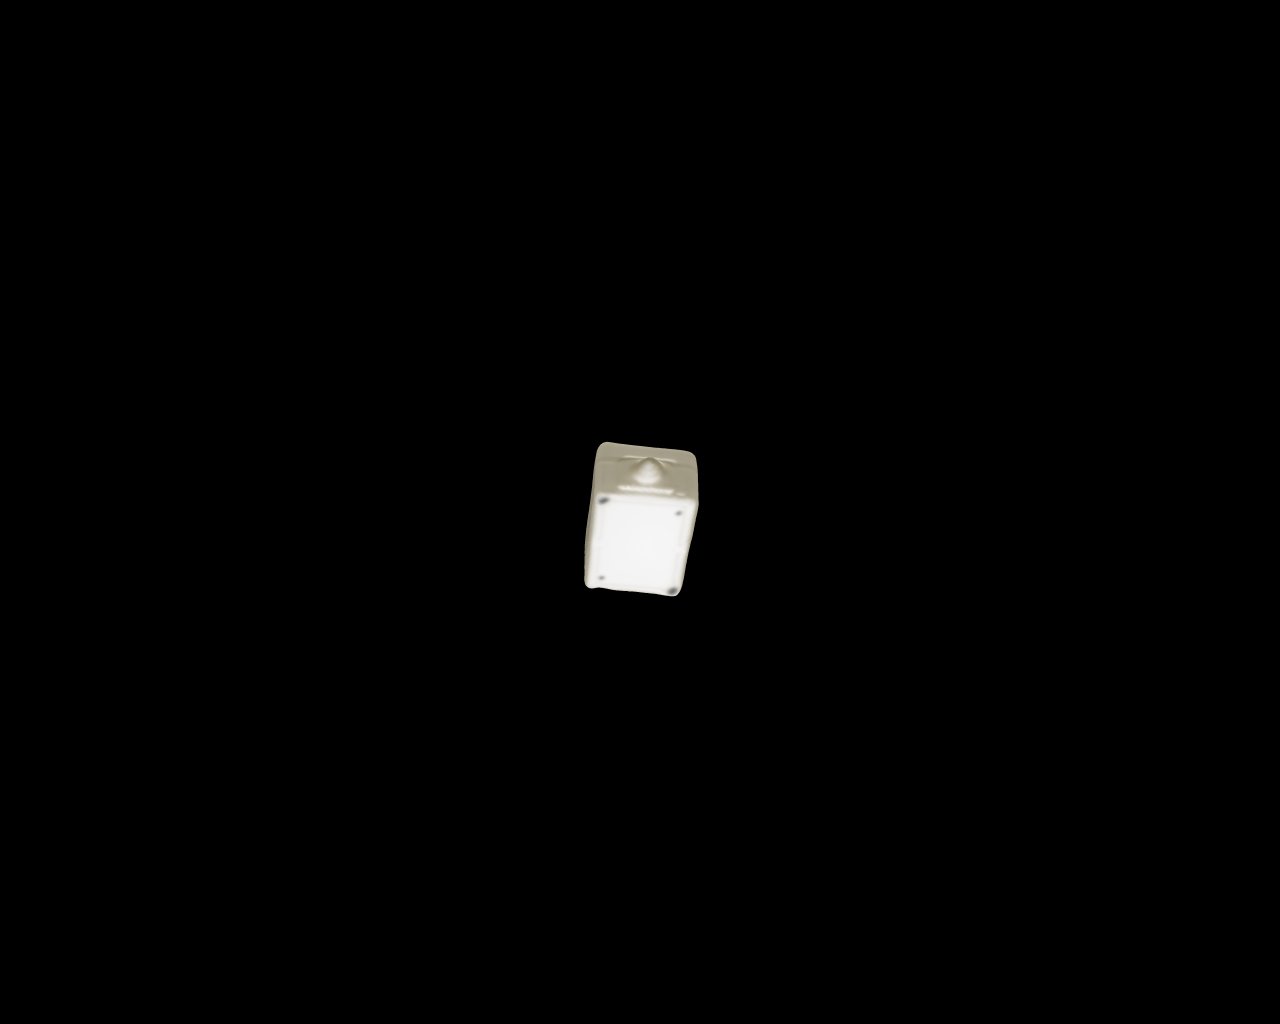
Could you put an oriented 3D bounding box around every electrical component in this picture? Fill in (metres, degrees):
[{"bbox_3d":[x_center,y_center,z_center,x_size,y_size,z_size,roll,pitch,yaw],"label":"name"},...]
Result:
[{"bbox_3d":[0.001,-0.003,0.650,0.062,0.096,0.061,5,40,-4],"label":"electrical component"}]
